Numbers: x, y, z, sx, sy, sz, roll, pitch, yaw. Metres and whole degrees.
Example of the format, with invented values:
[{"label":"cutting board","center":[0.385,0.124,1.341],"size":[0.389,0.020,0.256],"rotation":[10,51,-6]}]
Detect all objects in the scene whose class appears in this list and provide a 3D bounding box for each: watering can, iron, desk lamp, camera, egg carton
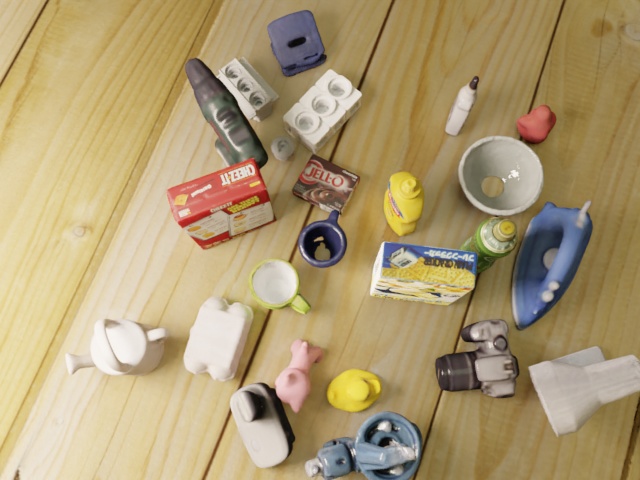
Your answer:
[{"label":"watering can","center":[-0.359,0.195,1.017],"size":[0.173,0.194,0.101],"rotation":[-41,79,-9]},{"label":"iron","center":[0.440,0.046,1.073],"size":[0.118,0.141,0.258],"rotation":[23,78,6]},{"label":"desk lamp","center":[0.447,0.249,0.986],"size":[0.203,0.213,0.118],"rotation":[-19,77,-4]},{"label":"camera","center":[0.284,0.222,1.052],"size":[0.137,0.101,0.143],"rotation":[-7,76,-1]},{"label":"egg carton","center":[-0.192,0.185,1.081],"size":[0.107,0.069,0.150],"rotation":[15,77,4]}]

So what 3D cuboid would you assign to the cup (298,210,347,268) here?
[{"label":"cup","center":[0.010,0.004,1.111],"size":[0.091,0.095,0.118],"rotation":[20,77,5]}]

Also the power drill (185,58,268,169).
[{"label":"power drill","center":[-0.175,-0.215,1.107],"size":[0.075,0.208,0.229],"rotation":[-34,78,-7]}]

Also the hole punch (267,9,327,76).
[{"label":"hole punch","center":[-0.047,-0.418,1.216],"size":[0.108,0.091,0.101],"rotation":[-23,77,-5]}]

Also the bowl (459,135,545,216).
[{"label":"bowl","center":[0.354,-0.120,1.148],"size":[0.167,0.075,0.167],"rotation":[0,76,1]}]

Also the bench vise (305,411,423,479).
[{"label":"bench vise","center":[0.085,0.371,0.956],"size":[0.207,0.220,0.121],"rotation":[-32,78,-7]}]

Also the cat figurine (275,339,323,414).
[{"label":"cat figurine","center":[-0.041,0.244,1.041],"size":[0.067,0.118,0.128],"rotation":[18,77,5]}]

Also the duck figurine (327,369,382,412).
[{"label":"duck figurine","center":[0.064,0.276,1.049],"size":[0.104,0.086,0.077],"rotation":[-11,76,-2]}]

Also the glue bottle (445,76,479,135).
[{"label":"glue bottle","center":[0.288,-0.275,1.136],"size":[0.037,0.173,0.078],"rotation":[19,77,6]}]

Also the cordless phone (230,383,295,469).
[{"label":"cordless phone","center":[-0.106,0.322,0.988],"size":[0.094,0.185,0.147],"rotation":[-27,77,-6]}]

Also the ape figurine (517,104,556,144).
[{"label":"ape figurine","center":[0.447,-0.244,1.169],"size":[0.077,0.092,0.076],"rotation":[10,77,3]}]
